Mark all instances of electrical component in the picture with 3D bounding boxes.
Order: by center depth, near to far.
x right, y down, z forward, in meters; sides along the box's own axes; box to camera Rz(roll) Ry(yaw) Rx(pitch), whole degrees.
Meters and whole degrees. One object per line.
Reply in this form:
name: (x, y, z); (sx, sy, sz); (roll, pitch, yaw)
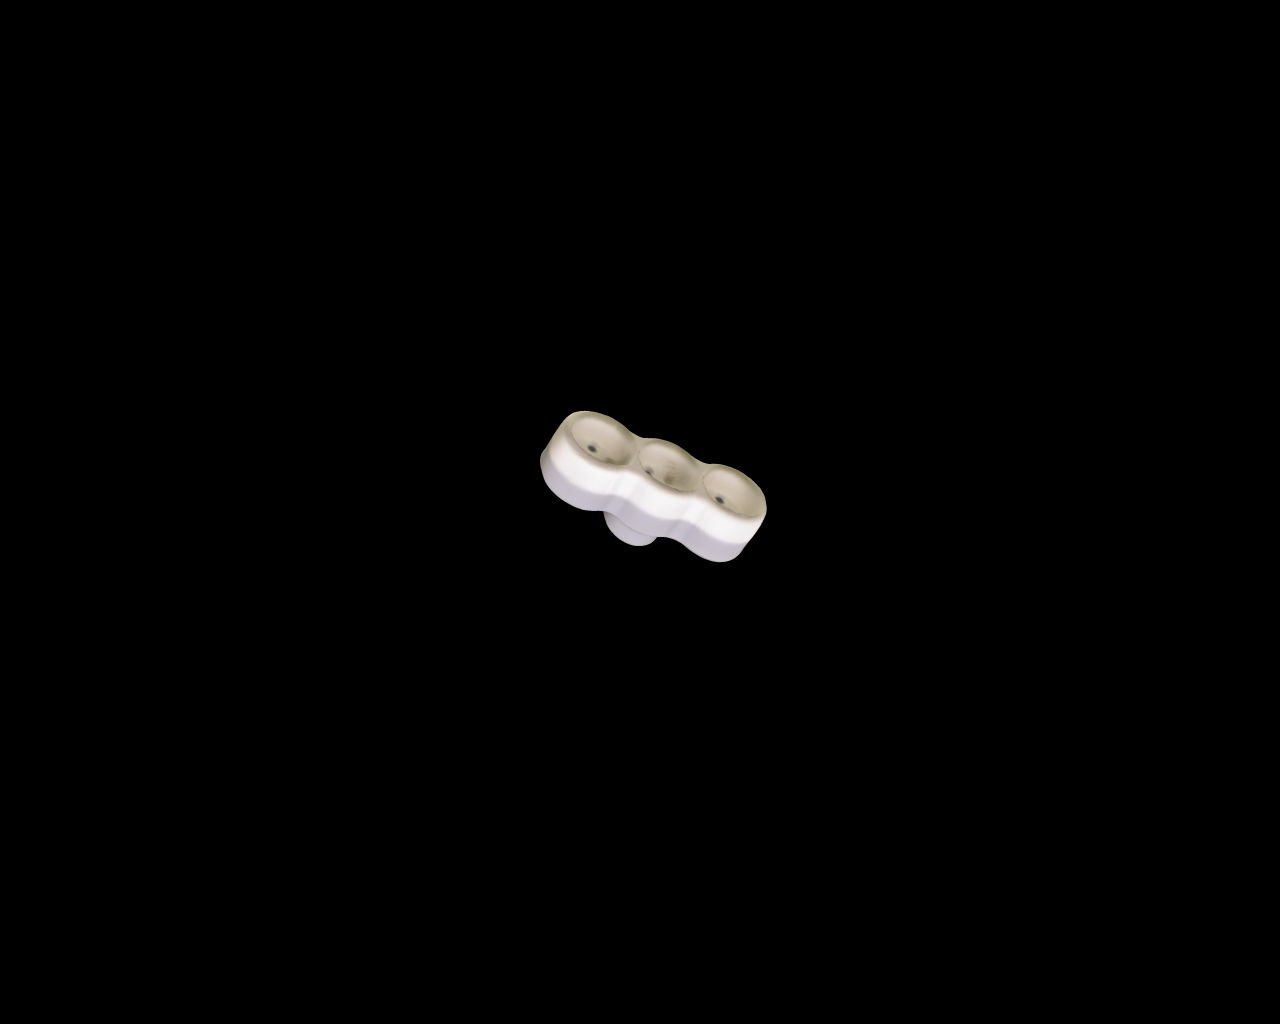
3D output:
electrical component: (0.001, -0.003, 0.650); (0.138, 0.073, 0.052); (22, 38, -18)
